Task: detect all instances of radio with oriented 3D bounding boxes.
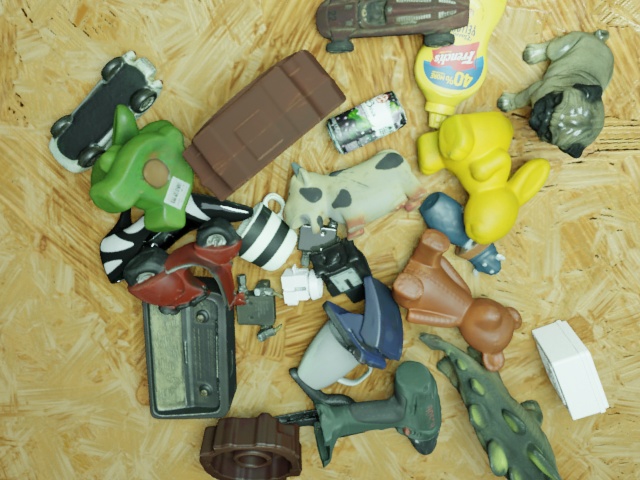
[{"bbox_3d":[-0.205,0.173,0.863,0.131,0.073,0.229,2,107,1],"label":"radio"}]

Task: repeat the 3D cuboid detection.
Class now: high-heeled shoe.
[{"bbox_3d":[-0.218,0.004,0.791,0.249,0.086,0.145,5,87,22],"label":"high-heeled shoe"}]

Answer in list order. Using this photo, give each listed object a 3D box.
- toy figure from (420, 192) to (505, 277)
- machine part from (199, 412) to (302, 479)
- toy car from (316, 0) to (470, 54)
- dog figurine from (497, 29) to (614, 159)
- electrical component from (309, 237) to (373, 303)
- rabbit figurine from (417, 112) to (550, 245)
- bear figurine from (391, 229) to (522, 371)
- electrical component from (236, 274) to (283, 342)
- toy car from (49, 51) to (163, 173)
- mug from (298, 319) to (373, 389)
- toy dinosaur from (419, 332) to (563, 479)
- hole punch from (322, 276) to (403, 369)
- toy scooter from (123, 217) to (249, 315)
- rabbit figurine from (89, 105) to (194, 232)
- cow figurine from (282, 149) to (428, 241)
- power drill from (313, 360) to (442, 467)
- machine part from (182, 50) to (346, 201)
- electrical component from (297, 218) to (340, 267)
[{"bbox_3d":[0.216,-0.008,0.798,0.154,0.064,0.058,41,67,-15],"label":"toy figure"},{"bbox_3d":[-0.112,0.350,0.893,0.179,0.056,0.179,0,136,0],"label":"machine part"},{"bbox_3d":[0.088,-0.290,0.691,0.202,0.053,0.089,6,102,24],"label":"toy car"},{"bbox_3d":[0.326,-0.192,0.667,0.121,0.191,0.172,24,105,-5],"label":"dog figurine"},{"bbox_3d":[0.041,0.051,0.825,0.075,0.048,0.119,-26,144,13],"label":"electrical component"},{"bbox_3d":[0.225,-0.080,0.739,0.162,0.122,0.173,-6,79,-26],"label":"rabbit figurine"},{"bbox_3d":[0.204,0.093,0.779,0.196,0.131,0.120,32,70,14],"label":"bear figurine"},{"bbox_3d":[-0.096,0.108,0.854,0.078,0.045,0.102,5,107,-1],"label":"electrical component"},{"bbox_3d":[-0.308,-0.180,0.769,0.202,0.056,0.073,-42,95,12],"label":"toy car"},{"bbox_3d":[0.023,0.193,0.863,0.109,0.081,0.107,38,113,-13],"label":"mug"},{"bbox_3d":[0.304,0.318,0.824,0.105,0.198,0.471,-39,100,16],"label":"toy dinosaur"},{"bbox_3d":[0.081,0.124,0.802,0.092,0.142,0.116,-36,59,8],"label":"hole punch"},{"bbox_3d":[-0.176,0.057,0.762,0.184,0.075,0.135,-24,117,12],"label":"toy scooter"},{"bbox_3d":[-0.257,-0.097,0.718,0.121,0.170,0.159,15,82,-45],"label":"rabbit figurine"},{"bbox_3d":[0.037,-0.068,0.765,0.195,0.085,0.127,-24,73,-2],"label":"cow figurine"},{"bbox_3d":[0.095,0.293,0.848,0.207,0.086,0.231,-7,130,-4],"label":"power drill"},{"bbox_3d":[-0.068,-0.149,0.691,0.201,0.201,0.087,-37,98,13],"label":"machine part"},{"bbox_3d":[-0.002,-0.002,0.825,0.063,0.021,0.094,9,100,-1],"label":"electrical component"}]
